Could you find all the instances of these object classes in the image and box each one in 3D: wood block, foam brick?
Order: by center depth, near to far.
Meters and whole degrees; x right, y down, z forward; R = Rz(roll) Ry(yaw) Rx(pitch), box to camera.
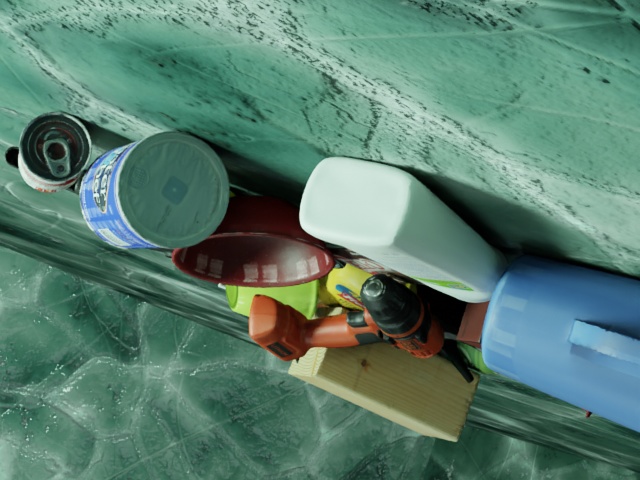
[{"bbox_3d":[0.178,0.073,1.059,0.051,0.078,0.053,21,172,-17],"label":"foam brick"},{"bbox_3d":[0.080,0.164,1.309,0.206,0.091,0.090,27,166,-19],"label":"wood block"}]

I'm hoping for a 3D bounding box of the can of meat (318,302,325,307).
[{"bbox_3d":[0.004,0.100,1.504,0.102,0.084,0.058,23,169,-21],"label":"can of meat"}]

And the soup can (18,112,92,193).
[{"bbox_3d":[-0.266,-0.085,1.063,0.068,0.068,0.102,22,170,-14],"label":"soup can"}]

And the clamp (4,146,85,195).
[{"bbox_3d":[-0.271,-0.059,1.298,0.165,0.036,0.209,22,178,34],"label":"clamp"}]

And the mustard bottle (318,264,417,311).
[{"bbox_3d":[0.058,0.053,1.229,0.096,0.058,0.192,29,167,-16],"label":"mustard bottle"}]

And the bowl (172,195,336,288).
[{"bbox_3d":[-0.064,-0.002,1.055,0.162,0.055,0.162,1,159,0],"label":"bowl"}]

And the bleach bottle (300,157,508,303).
[{"bbox_3d":[0.089,0.006,0.911,0.103,0.068,0.250,13,170,34],"label":"bleach bottle"}]

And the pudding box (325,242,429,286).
[{"bbox_3d":[0.061,0.012,1.058,0.090,0.039,0.114,23,169,-21],"label":"pudding box"}]

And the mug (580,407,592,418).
[{"bbox_3d":[0.270,0.122,1.110,0.082,0.093,0.117,33,-167,20],"label":"mug"}]

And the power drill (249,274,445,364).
[{"bbox_3d":[0.023,0.085,1.127,0.188,0.057,0.184,-4,155,23],"label":"power drill"}]

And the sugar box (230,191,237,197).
[{"bbox_3d":[-0.150,-0.037,1.174,0.176,0.048,0.093,16,168,35],"label":"sugar box"}]

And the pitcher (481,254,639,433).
[{"bbox_3d":[0.260,0.093,0.881,0.243,0.144,0.149,18,135,24],"label":"pitcher"}]

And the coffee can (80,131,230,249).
[{"bbox_3d":[-0.156,-0.043,0.987,0.102,0.103,0.140,23,169,-23],"label":"coffee can"}]

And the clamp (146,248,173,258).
[{"bbox_3d":[-0.165,0.009,1.297,0.120,0.039,0.172,16,175,-39],"label":"clamp"}]

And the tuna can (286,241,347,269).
[{"bbox_3d":[-0.008,0.001,1.144,0.086,0.034,0.086,19,170,3],"label":"tuna can"}]
